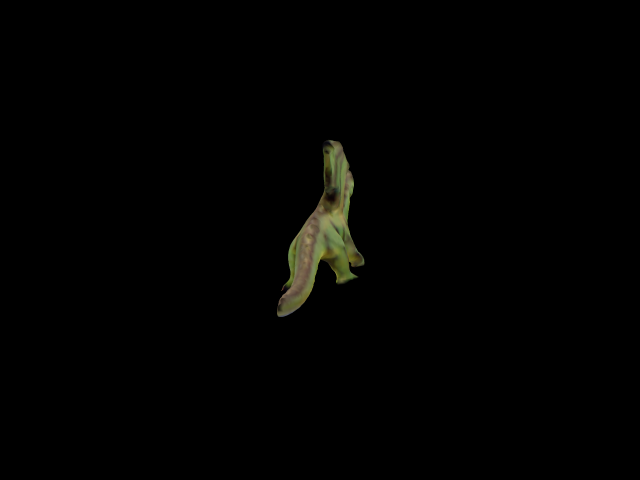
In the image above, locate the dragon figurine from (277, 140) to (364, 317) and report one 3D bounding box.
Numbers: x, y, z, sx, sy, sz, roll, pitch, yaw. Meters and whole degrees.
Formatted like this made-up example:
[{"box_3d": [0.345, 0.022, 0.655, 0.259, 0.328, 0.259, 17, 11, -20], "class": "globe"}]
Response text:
[{"box_3d": [0.003, -0.043, 0.850, 0.122, 0.241, 0.413, 2, 9, 11], "class": "dragon figurine"}]
